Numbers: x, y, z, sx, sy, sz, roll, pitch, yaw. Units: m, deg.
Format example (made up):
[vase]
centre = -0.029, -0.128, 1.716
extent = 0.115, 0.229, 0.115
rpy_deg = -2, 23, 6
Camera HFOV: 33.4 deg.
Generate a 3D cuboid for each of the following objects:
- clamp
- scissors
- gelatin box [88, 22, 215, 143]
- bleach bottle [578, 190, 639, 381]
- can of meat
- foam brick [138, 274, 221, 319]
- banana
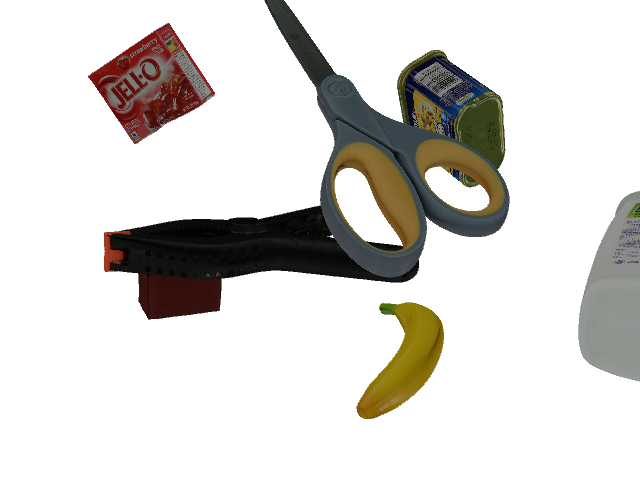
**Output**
[clamp]
centre = -0.045, 0.005, 0.756
extent = 0.209, 0.036, 0.165
rpy_deg = -4, 14, -26
[scissors]
centre = 0.029, -0.065, 0.521
extent = 0.096, 0.202, 0.016
rpy_deg = -2, -40, -13
[gelatin box]
centre = -0.148, -0.135, 0.926
extent = 0.089, 0.073, 0.030
rpy_deg = -24, 16, 32
[bleach bottle]
centre = 0.237, 0.013, 0.706
extent = 0.103, 0.068, 0.250
rpy_deg = 9, 22, 20
[can of meat]
centre = 0.121, -0.109, 0.972
extent = 0.057, 0.102, 0.084
rpy_deg = -32, 49, -15
[foam brick]
centre = -0.146, 0.044, 1.103
extent = 0.078, 0.051, 0.053
rpy_deg = -6, 20, -19
[banana]
centre = 0.081, 0.106, 0.998
extent = 0.070, 0.037, 0.197
rpy_deg = -21, 18, 19
